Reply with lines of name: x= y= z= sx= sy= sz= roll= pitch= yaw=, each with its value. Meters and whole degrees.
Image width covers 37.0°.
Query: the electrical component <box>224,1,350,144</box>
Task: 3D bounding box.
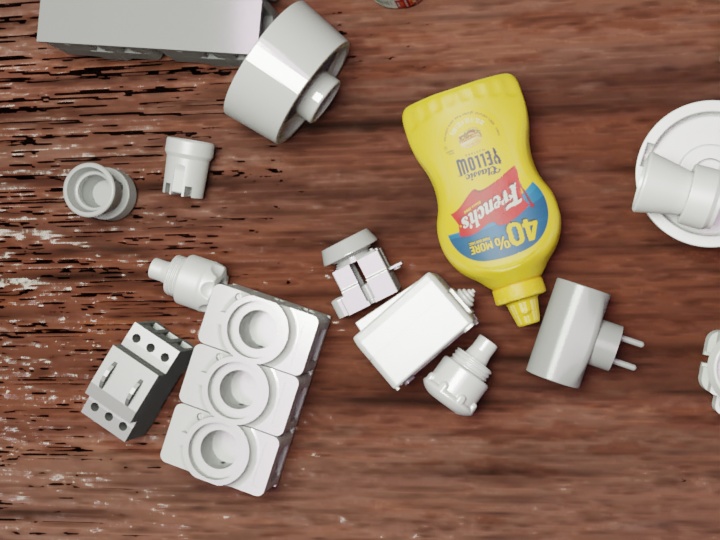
electrical component: x=-0.051 y=-0.149 z=0.848 sx=0.060 sy=0.108 sz=0.108 roll=36 pitch=95 yaw=3

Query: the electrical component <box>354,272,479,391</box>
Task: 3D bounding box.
electrical component: x=0.048 y=0.040 z=0.848 sx=0.096 sy=0.062 sz=0.061 roll=-41 pitch=83 yaw=6

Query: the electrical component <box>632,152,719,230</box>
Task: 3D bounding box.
electrical component: x=0.227 y=-0.056 z=0.765 sx=0.055 sy=0.045 sz=0.045 roll=17 pitch=92 yaw=9

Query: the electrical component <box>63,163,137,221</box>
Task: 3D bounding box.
electrical component: x=-0.216 y=-0.064 z=0.898 sx=0.045 sy=0.055 sz=0.045 roll=0 pitch=89 yaw=9

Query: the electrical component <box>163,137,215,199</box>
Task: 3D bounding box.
electrical component: x=-0.144 y=-0.085 z=0.895 sx=0.040 sy=0.040 sz=0.046 roll=11 pitch=97 yaw=10

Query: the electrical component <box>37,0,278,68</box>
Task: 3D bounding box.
electrical component: x=-0.162 y=-0.229 z=0.890 sx=0.186 sy=0.060 sz=0.105 roll=5 pitch=90 yaw=10

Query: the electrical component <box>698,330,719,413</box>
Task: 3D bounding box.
electrical component: x=0.289 y=0.073 z=0.809 sx=0.058 sy=0.057 sz=0.078 roll=11 pitch=91 yaw=10

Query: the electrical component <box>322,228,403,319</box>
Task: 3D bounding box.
electrical component: x=0.000 y=0.000 z=0.866 sx=0.066 sy=0.048 sz=0.055 roll=-27 pitch=92 yaw=8

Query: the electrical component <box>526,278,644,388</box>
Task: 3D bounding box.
electrical component: x=0.179 y=0.054 z=0.834 sx=0.079 sy=0.043 sz=0.077 roll=19 pitch=92 yaw=9

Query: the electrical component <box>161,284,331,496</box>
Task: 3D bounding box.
electrical component: x=-0.092 y=0.095 z=0.870 sx=0.089 sy=0.062 sz=0.150 roll=18 pitch=92 yaw=10

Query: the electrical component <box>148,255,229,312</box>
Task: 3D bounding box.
electrical component: x=-0.144 y=0.008 z=0.890 sx=0.062 sy=0.043 sz=0.043 roll=18 pitch=92 yaw=11

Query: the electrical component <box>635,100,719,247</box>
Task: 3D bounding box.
electrical component: x=0.262 y=-0.070 z=0.814 sx=0.108 sy=0.060 sz=0.108 roll=0 pitch=89 yaw=10

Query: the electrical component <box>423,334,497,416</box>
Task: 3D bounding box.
electrical component: x=0.084 y=0.081 z=0.850 sx=0.048 sy=0.048 sz=0.062 roll=36 pitch=88 yaw=9
